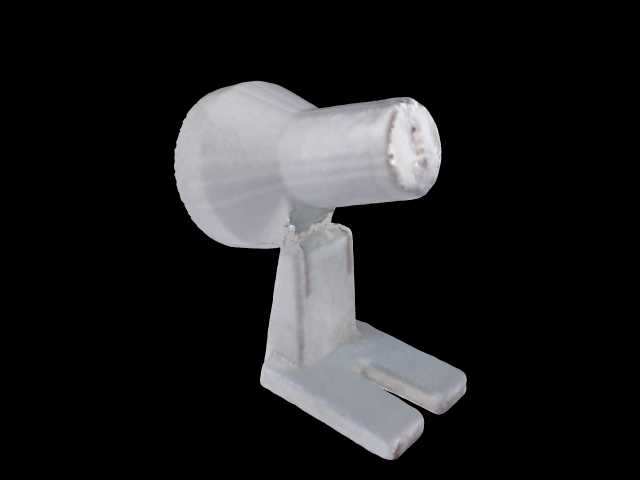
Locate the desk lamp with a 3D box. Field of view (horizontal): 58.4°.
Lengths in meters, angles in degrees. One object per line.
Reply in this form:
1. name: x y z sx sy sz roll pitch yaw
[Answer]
1. desk lamp: 0.004 0.001 0.400 0.202 0.214 0.118 20 32 36
